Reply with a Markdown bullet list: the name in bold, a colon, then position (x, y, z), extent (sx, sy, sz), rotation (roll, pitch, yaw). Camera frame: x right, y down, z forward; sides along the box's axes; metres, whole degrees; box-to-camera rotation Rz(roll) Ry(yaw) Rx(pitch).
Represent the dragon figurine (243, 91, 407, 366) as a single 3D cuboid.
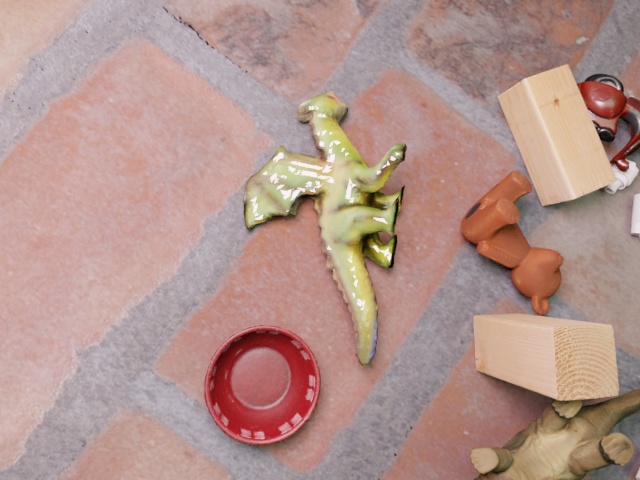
- **dragon figurine**: position (0.002, -0.039, 0.780), extent (0.243, 0.121, 0.414), rotation (10, 79, 8)
